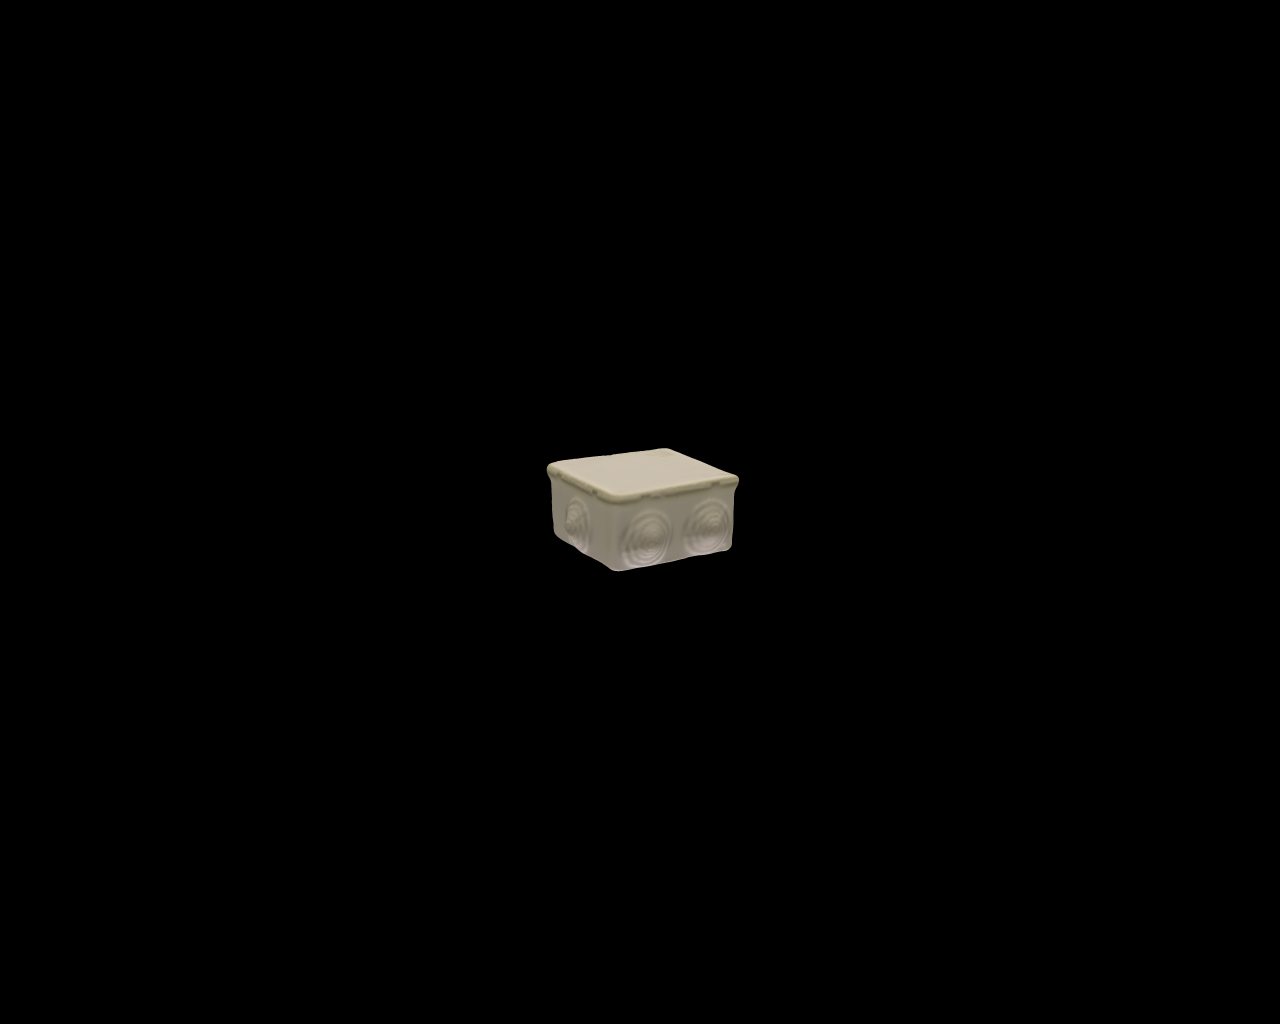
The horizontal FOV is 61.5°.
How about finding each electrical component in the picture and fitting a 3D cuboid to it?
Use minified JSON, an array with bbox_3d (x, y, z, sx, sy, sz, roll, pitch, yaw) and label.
[{"bbox_3d":[0.001,-0.003,0.650,0.100,0.048,0.100,-9,19,-29],"label":"electrical component"}]
